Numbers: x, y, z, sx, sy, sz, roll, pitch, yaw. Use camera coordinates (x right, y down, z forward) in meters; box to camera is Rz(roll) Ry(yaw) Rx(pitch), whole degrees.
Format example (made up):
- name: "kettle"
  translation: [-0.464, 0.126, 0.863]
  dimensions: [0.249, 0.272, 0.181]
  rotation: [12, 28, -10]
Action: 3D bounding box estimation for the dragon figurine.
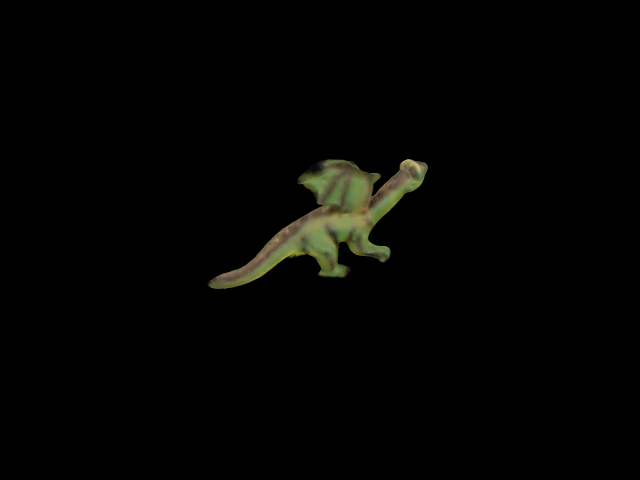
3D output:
- name: "dragon figurine"
  translation: [0.003, -0.043, 0.850]
  dimensions: [0.412, 0.237, 0.125]
  rotation: [-18, 49, -16]
